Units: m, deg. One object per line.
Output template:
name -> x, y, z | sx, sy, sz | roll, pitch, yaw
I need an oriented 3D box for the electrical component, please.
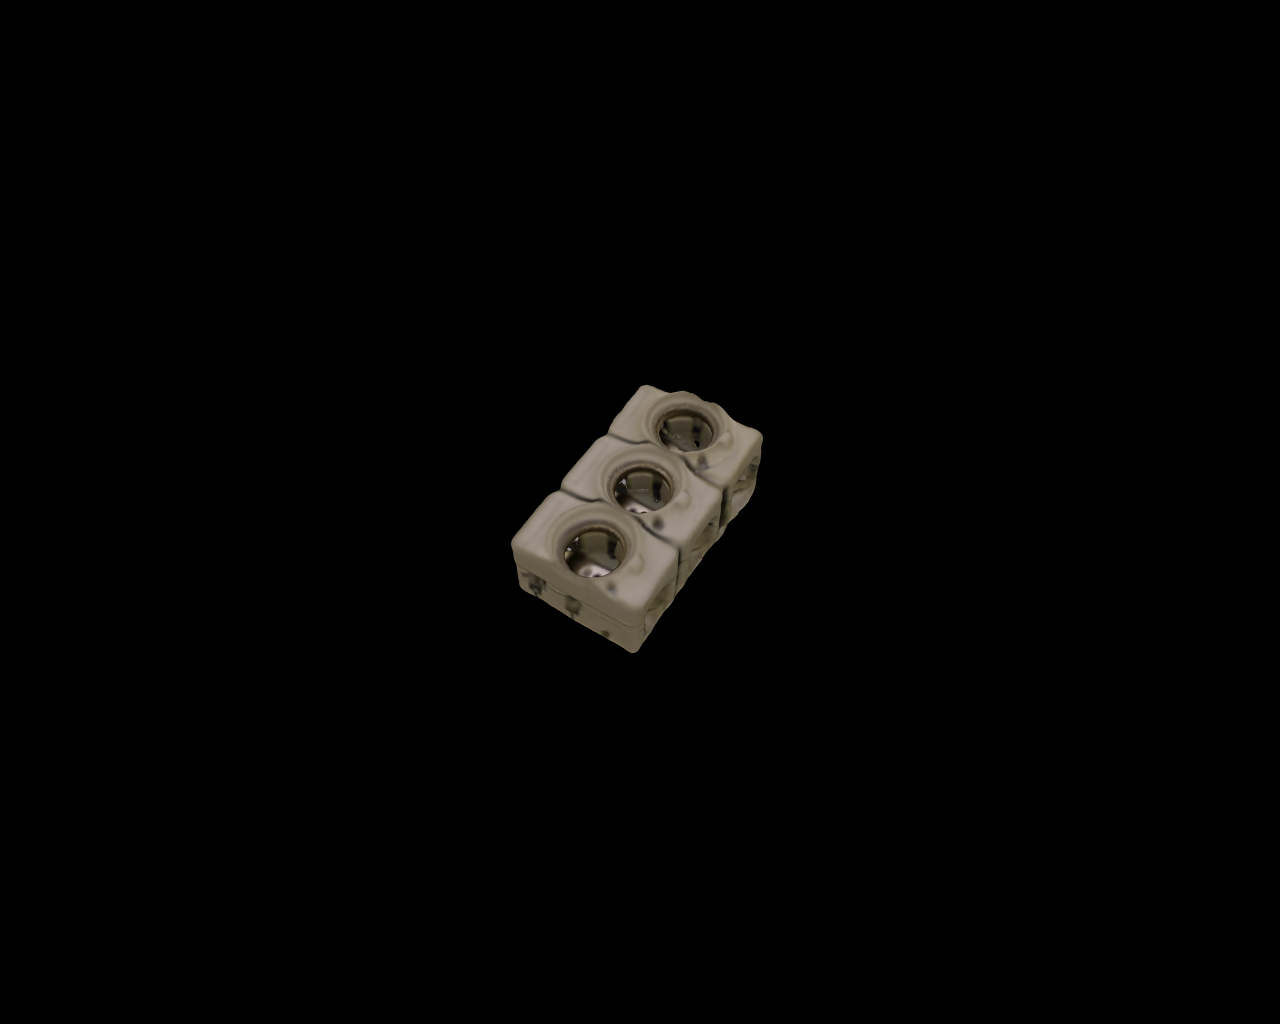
electrical component -> 0.001, -0.003, 0.650 | 0.089, 0.150, 0.061 | 27, -32, 18
